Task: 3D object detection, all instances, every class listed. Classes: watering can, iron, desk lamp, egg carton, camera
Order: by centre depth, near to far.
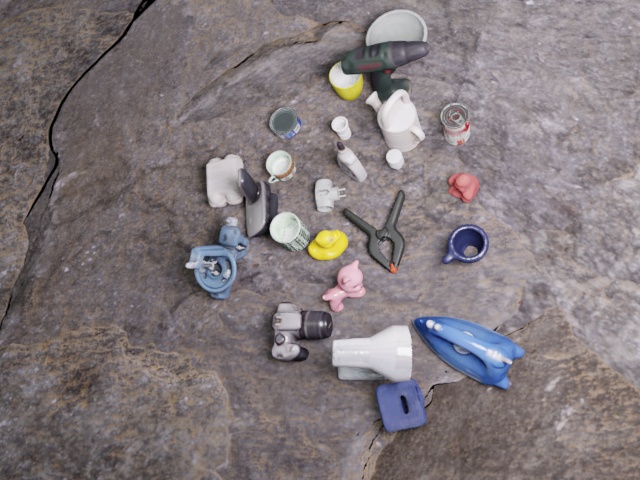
[{"bbox_3d":[0.312,0.225,1.265,0.257,0.142,0.119,24,81,22],"label":"iron"},{"bbox_3d":[0.116,0.259,1.272,0.203,0.214,0.118,-5,72,15],"label":"desk lamp"},{"bbox_3d":[-0.044,0.222,1.393,0.136,0.101,0.143,-2,72,16],"label":"camera"},{"bbox_3d":[0.188,-0.310,1.442,0.172,0.194,0.101,17,79,21],"label":"watering can"},{"bbox_3d":[-0.262,-0.164,1.596,0.107,0.069,0.150,-12,70,13],"label":"egg carton"}]

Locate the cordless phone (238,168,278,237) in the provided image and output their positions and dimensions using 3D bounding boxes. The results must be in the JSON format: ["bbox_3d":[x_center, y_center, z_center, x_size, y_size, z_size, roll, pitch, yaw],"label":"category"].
[{"bbox_3d":[-0.179,-0.097,1.487,0.094,0.185,0.147,-12,70,13],"label":"cordless phone"}]

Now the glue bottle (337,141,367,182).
[{"bbox_3d":[0.070,-0.207,1.455,0.078,0.173,0.037,39,87,23],"label":"glue bottle"}]

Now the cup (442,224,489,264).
[{"bbox_3d":[0.339,0.027,1.345,0.118,0.095,0.091,-38,67,2],"label":"cup"}]

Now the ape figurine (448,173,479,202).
[{"bbox_3d":[0.350,-0.135,1.394,0.076,0.092,0.078,-19,69,10],"label":"ape figurine"}]

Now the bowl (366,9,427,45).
[{"bbox_3d":[0.214,-0.542,1.573,0.167,0.075,0.167,-5,72,15],"label":"bowl"}]

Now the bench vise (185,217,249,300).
[{"bbox_3d":[-0.273,0.034,1.455,0.121,0.220,0.207,-6,71,15],"label":"bench vise"}]

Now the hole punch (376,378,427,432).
[{"bbox_3d":[0.183,0.369,1.285,0.101,0.091,0.108,-17,69,11],"label":"hole punch"}]

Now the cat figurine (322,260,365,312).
[{"bbox_3d":[0.058,0.110,1.389,0.128,0.118,0.067,-37,67,3],"label":"cat figurine"}]

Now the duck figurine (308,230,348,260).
[{"bbox_3d":[0.013,0.005,1.453,0.104,0.086,0.077,-23,68,9],"label":"duck figurine"}]

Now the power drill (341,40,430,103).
[{"bbox_3d":[0.178,-0.438,1.477,0.229,0.209,0.075,1,73,17],"label":"power drill"}]
